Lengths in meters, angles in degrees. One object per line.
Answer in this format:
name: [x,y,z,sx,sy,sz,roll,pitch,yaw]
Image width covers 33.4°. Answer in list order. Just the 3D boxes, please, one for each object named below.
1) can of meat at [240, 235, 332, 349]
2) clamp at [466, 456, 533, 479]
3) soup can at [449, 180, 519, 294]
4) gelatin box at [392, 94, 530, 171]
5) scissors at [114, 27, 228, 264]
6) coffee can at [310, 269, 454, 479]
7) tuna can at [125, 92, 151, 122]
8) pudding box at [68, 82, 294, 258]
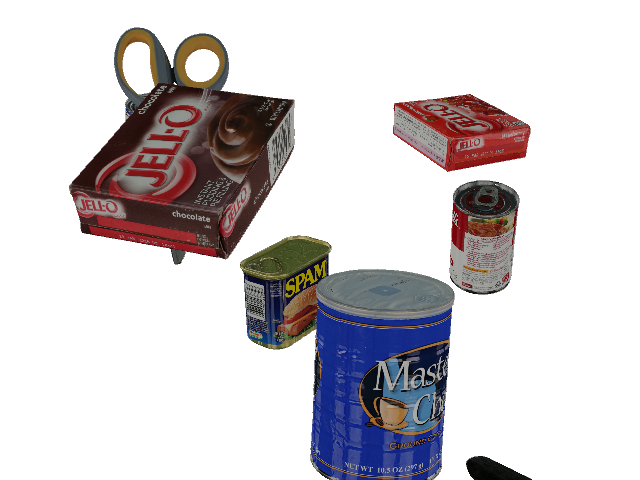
can of meat: [-0.033,0.053,1.090,0.058,0.084,0.101,15,28,33]
clamp: [0.200,0.240,0.848,0.210,0.036,0.164,0,33,24]
soup can: [0.171,-0.003,1.122,0.068,0.102,0.068,-1,36,1]
gelatin box: [0.109,-0.087,0.840,0.073,0.030,0.089,-10,28,-23]
scissors: [-0.095,-0.082,0.797,0.096,0.202,0.016,-18,-23,-14]
coffee can: [0.045,0.103,0.808,0.103,0.140,0.103,2,15,-1]
tuna can: [-0.153,-0.119,1.070,0.086,0.034,0.086,6,25,-3]
pudding box: [-0.073,-0.042,0.601,0.090,0.039,0.113,10,39,17]
